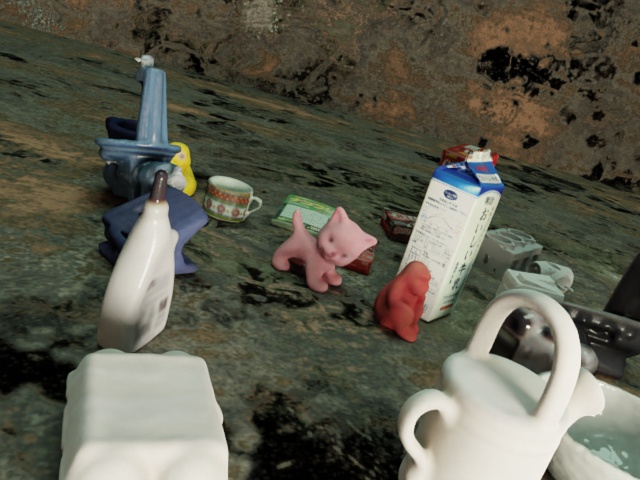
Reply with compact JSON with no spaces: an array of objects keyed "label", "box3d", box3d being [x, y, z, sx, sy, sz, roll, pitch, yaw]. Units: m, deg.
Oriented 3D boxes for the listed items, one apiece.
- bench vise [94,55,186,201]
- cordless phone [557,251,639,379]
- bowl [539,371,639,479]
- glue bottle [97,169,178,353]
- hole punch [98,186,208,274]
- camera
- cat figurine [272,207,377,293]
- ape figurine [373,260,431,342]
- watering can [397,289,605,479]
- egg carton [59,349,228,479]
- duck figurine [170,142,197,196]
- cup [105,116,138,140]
[{"label":"bench vise","box3d":[-0.232,-0.140,0.819,0.206,0.220,0.122,27,22,27]},{"label":"cordless phone","box3d":[0.390,0.082,0.789,0.147,0.185,0.094,15,20,-5]},{"label":"bowl","box3d":[0.264,0.200,0.533,0.167,0.075,0.167,15,20,-5]},{"label":"glue bottle","box3d":[-0.159,0.017,0.527,0.037,0.173,0.078,21,20,12]},{"label":"hole punch","box3d":[-0.201,-0.011,0.691,0.108,0.091,0.101,32,24,35]},{"label":"camera","box3d":[0.281,0.130,0.696,0.137,0.101,0.142,4,23,-32]},{"label":"cat figurine","box3d":[0.007,0.003,0.786,0.127,0.118,0.067,27,22,26]},{"label":"ape figurine","box3d":[0.113,0.070,0.730,0.078,0.092,0.075,-5,29,-46]},{"label":"watering can","box3d":[0.144,0.128,0.448,0.173,0.194,0.100,-4,28,-45]},{"label":"egg carton","box3d":[-0.121,0.135,0.396,0.107,0.069,0.150,7,22,-25]},{"label":"duck figurine","box3d":[-0.242,-0.123,0.966,0.077,0.086,0.104,18,20,3]},{"label":"cup","box3d":[-0.322,-0.150,0.959,0.117,0.095,0.092,26,21,23]}]
